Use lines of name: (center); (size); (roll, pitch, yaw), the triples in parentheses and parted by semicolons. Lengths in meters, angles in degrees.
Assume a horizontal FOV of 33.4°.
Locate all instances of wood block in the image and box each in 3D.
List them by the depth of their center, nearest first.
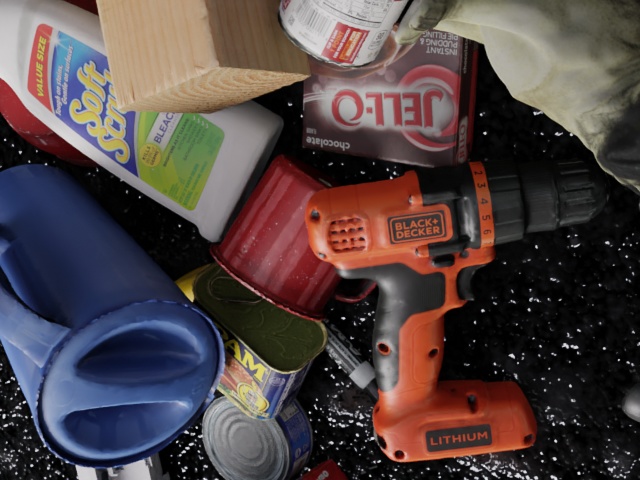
wood block: (-0.084, -0.190, 0.658); (0.091, 0.090, 0.206); (-14, 86, 36)

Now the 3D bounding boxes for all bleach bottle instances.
bleach bottle: (-0.157, -0.102, 0.755); (0.251, 0.068, 0.103); (28, 112, 2)

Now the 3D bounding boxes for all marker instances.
marker: (0.015, 0.080, 0.778); (0.121, 0.020, 0.020); (47, 124, 11)

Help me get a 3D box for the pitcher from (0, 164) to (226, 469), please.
pitcher: (-0.185, 0.036, 0.769); (0.243, 0.144, 0.149); (43, 142, 46)

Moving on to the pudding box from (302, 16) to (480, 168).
pudding box: (0.045, -0.098, 0.689); (0.114, 0.039, 0.090); (12, 111, 29)

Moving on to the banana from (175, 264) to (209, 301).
banana: (-0.154, 0.052, 0.866); (0.198, 0.037, 0.069); (0, 105, 32)

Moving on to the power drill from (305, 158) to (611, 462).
power drill: (0.092, 0.042, 0.671); (0.184, 0.057, 0.188); (-7, 110, 5)

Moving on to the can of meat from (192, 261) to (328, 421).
can of meat: (-0.052, 0.074, 0.780); (0.102, 0.057, 0.084); (41, 143, 15)

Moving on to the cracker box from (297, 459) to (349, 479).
cracker box: (-0.075, 0.272, 0.809); (0.072, 0.163, 0.214); (51, 124, 11)

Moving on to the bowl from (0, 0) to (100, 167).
bowl: (-0.207, -0.131, 0.831); (0.162, 0.055, 0.162); (11, 111, 30)

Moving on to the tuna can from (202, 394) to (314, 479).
tuna can: (-0.050, 0.153, 0.834); (0.086, 0.033, 0.086); (11, 111, 30)

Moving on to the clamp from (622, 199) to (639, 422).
clamp: (0.263, 0.032, 0.561); (0.210, 0.164, 0.036); (1, 135, 11)

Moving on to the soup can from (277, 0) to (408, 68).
soup can: (0.024, -0.158, 0.612); (0.068, 0.068, 0.102); (42, 129, 14)

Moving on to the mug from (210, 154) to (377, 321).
mug: (-0.005, 0.001, 0.724); (0.117, 0.093, 0.081); (29, 99, -22)
